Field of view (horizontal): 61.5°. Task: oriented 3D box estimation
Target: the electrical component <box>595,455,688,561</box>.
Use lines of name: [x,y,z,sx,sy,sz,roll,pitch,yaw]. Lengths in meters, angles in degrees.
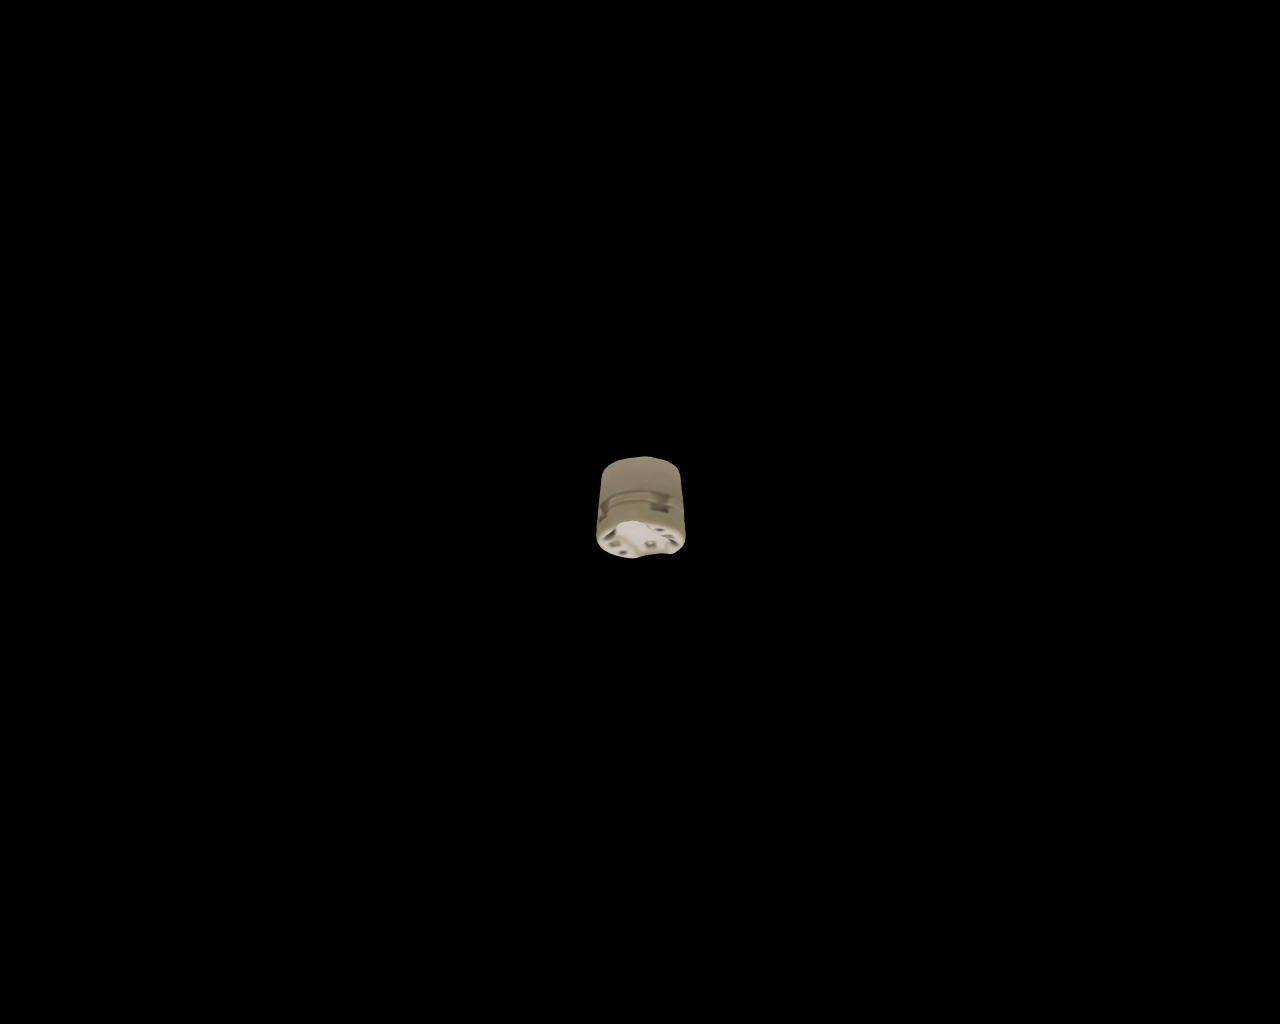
electrical component: [0.001,-0.003,0.650,0.055,0.047,0.055,0,-27,0]
